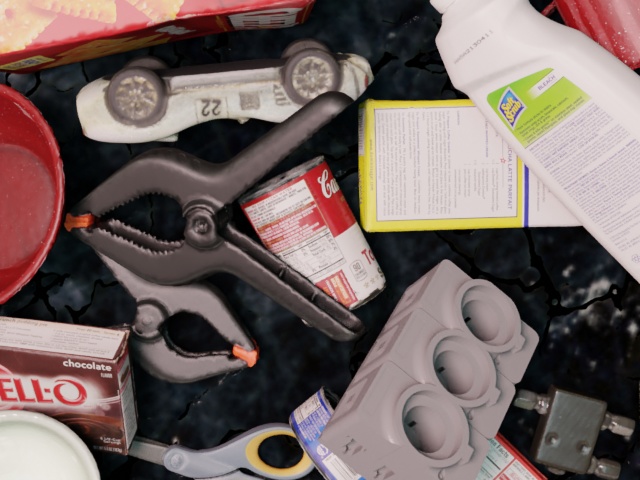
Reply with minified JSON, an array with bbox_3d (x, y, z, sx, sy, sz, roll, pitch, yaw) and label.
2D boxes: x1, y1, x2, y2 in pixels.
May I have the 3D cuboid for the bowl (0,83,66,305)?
[{"bbox_3d":[-0.232,-0.026,0.725,0.162,0.055,0.162,-2,84,17],"label":"bowl"}]

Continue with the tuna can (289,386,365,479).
[{"bbox_3d":[0.017,0.147,0.752,0.034,0.086,0.086,-40,96,3],"label":"tuna can"}]

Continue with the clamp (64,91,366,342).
[{"bbox_3d":[-0.067,-0.005,0.707,0.210,0.036,0.164,-6,104,17],"label":"clamp"}]

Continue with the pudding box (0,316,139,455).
[{"bbox_3d":[-0.185,0.100,0.738,0.113,0.039,0.090,4,127,4],"label":"pudding box"}]

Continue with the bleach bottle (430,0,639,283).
[{"bbox_3d":[0.169,-0.085,0.692,0.251,0.068,0.103,45,125,-7],"label":"bleach bottle"}]

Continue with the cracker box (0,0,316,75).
[{"bbox_3d":[-0.112,-0.157,0.678,0.213,0.164,0.072,-10,98,-1],"label":"cracker box"}]

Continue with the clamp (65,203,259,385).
[{"bbox_3d":[-0.123,0.045,0.761,0.171,0.039,0.120,11,100,-1],"label":"clamp"}]

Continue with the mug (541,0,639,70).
[{"bbox_3d":[0.201,-0.155,0.737,0.117,0.093,0.081,-27,91,37],"label":"mug"}]

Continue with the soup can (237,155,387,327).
[{"bbox_3d":[-0.005,0.001,0.746,0.068,0.068,0.102,-27,97,0],"label":"soup can"}]

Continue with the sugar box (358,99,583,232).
[{"bbox_3d":[0.117,-0.055,0.758,0.176,0.048,0.093,-1,96,-6],"label":"sugar box"}]

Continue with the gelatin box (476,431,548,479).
[{"bbox_3d":[0.112,0.183,0.788,0.073,0.030,0.089,44,93,-4],"label":"gelatin box"}]

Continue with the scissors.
[{"bbox_3d":[-0.088,0.148,0.783,0.201,0.016,0.096,34,92,-5],"label":"scissors"}]
